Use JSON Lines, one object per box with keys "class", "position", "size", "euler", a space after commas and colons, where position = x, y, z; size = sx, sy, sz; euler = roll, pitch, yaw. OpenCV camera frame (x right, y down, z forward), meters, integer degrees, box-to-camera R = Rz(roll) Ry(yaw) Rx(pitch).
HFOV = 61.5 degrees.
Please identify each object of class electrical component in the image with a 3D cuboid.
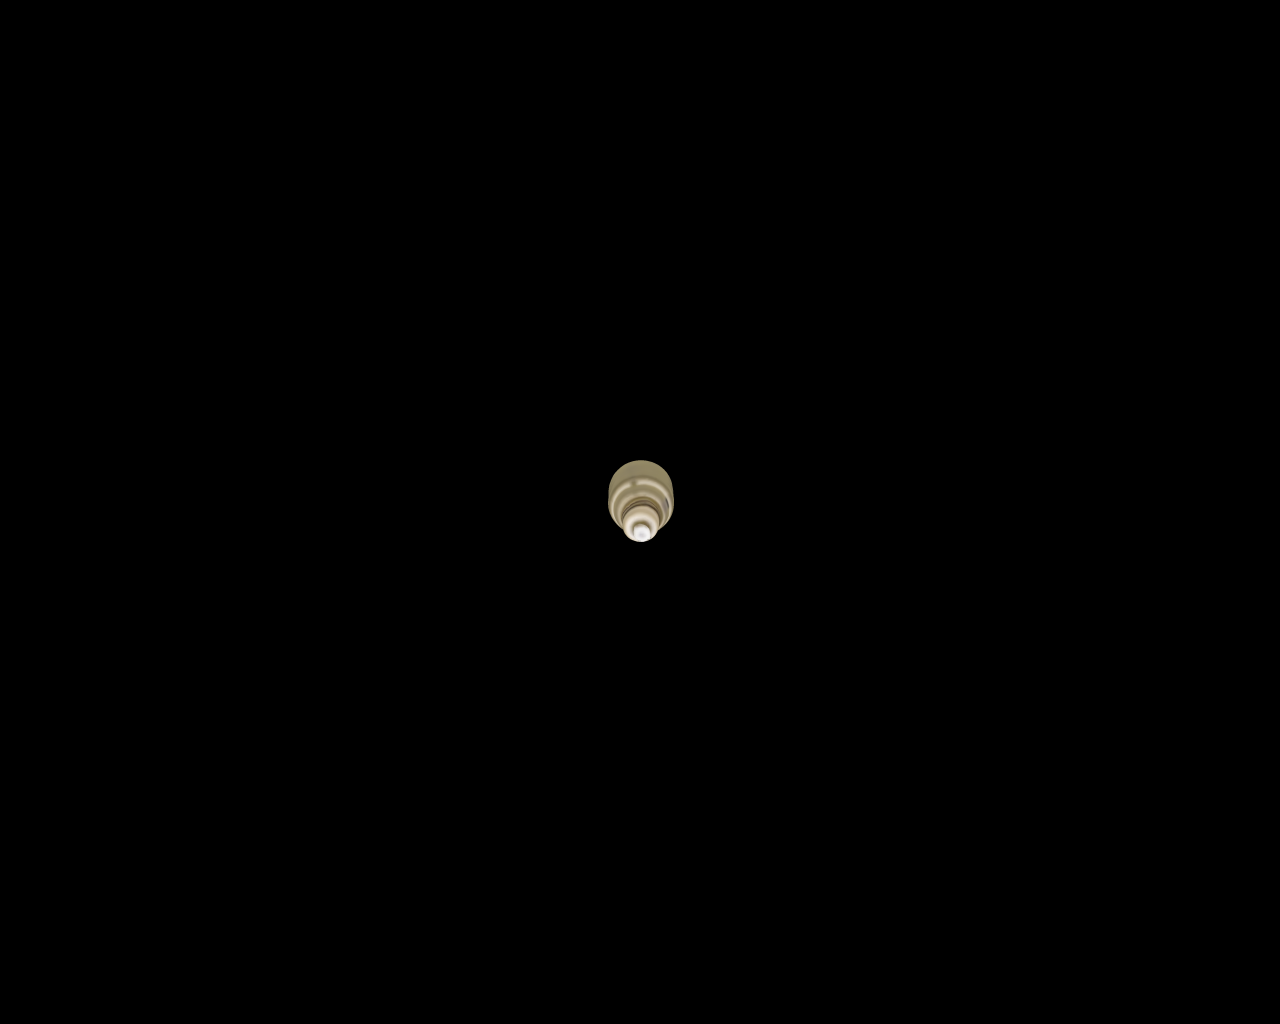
{"class": "electrical component", "position": [0.001, -0.003, 0.650], "size": [0.040, 0.040, 0.078], "euler": [0, 24, 0]}
